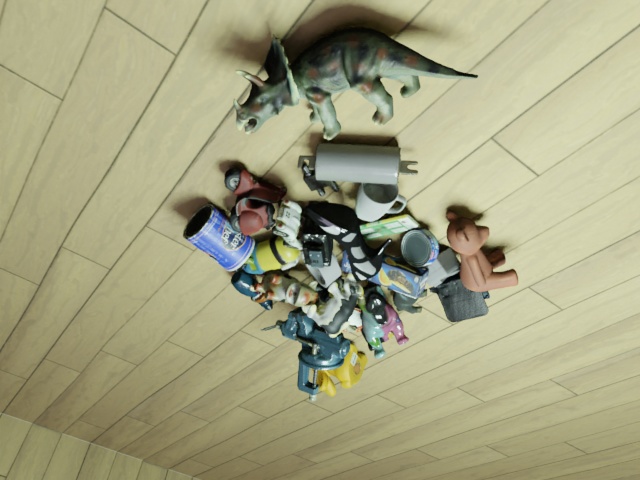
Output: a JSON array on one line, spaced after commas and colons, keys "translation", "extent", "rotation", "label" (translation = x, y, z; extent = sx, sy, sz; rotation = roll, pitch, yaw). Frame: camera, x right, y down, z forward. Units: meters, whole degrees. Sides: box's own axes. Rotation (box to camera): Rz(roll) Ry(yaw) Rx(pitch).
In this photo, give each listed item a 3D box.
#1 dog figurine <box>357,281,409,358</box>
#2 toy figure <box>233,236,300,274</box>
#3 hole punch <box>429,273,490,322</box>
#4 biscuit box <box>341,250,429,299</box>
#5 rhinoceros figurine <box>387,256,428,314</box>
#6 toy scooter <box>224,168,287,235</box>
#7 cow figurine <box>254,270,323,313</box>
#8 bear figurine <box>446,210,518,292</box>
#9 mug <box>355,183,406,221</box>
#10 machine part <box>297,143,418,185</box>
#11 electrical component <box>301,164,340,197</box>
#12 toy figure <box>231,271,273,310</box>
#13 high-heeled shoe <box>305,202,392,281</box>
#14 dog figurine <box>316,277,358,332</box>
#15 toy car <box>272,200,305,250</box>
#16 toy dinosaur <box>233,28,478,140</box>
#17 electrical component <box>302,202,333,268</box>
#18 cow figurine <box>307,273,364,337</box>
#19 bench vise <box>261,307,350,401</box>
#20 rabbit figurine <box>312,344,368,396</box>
[{"translation": [0.144, 0.186, 1.430], "extent": [0.108, 0.191, 0.219], "rotation": [-24, 100, -3], "label": "dog figurine"}, {"translation": [-0.136, 0.038, 1.342], "extent": [0.180, 0.082, 0.089], "rotation": [-6, 137, 21], "label": "toy figure"}, {"translation": [0.366, 0.133, 1.368], "extent": [0.142, 0.092, 0.115], "rotation": [-16, 103, 29], "label": "hole punch"}, {"translation": [0.151, 0.070, 1.276], "extent": [0.203, 0.063, 0.059], "rotation": [19, 113, 23], "label": "biscuit box"}, {"translation": [0.222, 0.112, 1.373], "extent": [0.112, 0.073, 0.190], "rotation": [9, 142, 16], "label": "rhinoceros figurine"}, {"translation": [-0.139, -0.082, 1.214], "extent": [0.135, 0.075, 0.183], "rotation": [4, 134, 4], "label": "toy scooter"}, {"translation": [-0.079, 0.128, 1.375], "extent": [0.127, 0.085, 0.195], "rotation": [14, -179, -27], "label": "cow figurine"}, {"translation": [0.358, 0.019, 1.208], "extent": [0.132, 0.120, 0.195], "rotation": [-17, 121, 4], "label": "bear figurine"}, {"translation": [0.126, -0.085, 1.164], "extent": [0.109, 0.081, 0.107], "rotation": [12, 153, -10], "label": "mug"}, {"translation": [0.076, -0.155, 1.089], "extent": [0.243, 0.079, 0.079], "rotation": [4, 138, 7], "label": "machine part"}, {"translation": [0.000, -0.134, 1.167], "extent": [0.063, 0.021, 0.093], "rotation": [-16, 132, 26], "label": "electrical component"}, {"translation": [-0.178, 0.142, 1.480], "extent": [0.058, 0.064, 0.154], "rotation": [-41, 125, 8], "label": "toy figure"}, {"translation": [0.043, 0.009, 1.173], "extent": [0.248, 0.086, 0.145], "rotation": [24, 127, -24], "label": "high-heeled shoe"}, {"translation": [0.003, 0.182, 1.468], "extent": [0.172, 0.121, 0.190], "rotation": [-9, 109, 24], "label": "dog figurine"}, {"translation": [-0.062, -0.031, 1.208], "extent": [0.056, 0.073, 0.201], "rotation": [11, 167, 11], "label": "toy car"}, {"translation": [0.045, -0.291, 0.921], "extent": [0.405, 0.131, 0.192], "rotation": [-17, 133, 18], "label": "toy dinosaur"}, {"translation": [-0.003, -0.004, 1.230], "extent": [0.058, 0.134, 0.114], "rotation": [1, 140, 11], "label": "electrical component"}, {"translation": [0.057, 0.153, 1.316], "extent": [0.098, 0.167, 0.068], "rotation": [42, 175, 23], "label": "cow figurine"}, {"translation": [-0.030, 0.300, 1.393], "extent": [0.224, 0.129, 0.240], "rotation": [10, 107, 20], "label": "bench vise"}, {"translation": [0.044, 0.404, 1.688], "extent": [0.173, 0.162, 0.121], "rotation": [3, 154, 34], "label": "rabbit figurine"}]
